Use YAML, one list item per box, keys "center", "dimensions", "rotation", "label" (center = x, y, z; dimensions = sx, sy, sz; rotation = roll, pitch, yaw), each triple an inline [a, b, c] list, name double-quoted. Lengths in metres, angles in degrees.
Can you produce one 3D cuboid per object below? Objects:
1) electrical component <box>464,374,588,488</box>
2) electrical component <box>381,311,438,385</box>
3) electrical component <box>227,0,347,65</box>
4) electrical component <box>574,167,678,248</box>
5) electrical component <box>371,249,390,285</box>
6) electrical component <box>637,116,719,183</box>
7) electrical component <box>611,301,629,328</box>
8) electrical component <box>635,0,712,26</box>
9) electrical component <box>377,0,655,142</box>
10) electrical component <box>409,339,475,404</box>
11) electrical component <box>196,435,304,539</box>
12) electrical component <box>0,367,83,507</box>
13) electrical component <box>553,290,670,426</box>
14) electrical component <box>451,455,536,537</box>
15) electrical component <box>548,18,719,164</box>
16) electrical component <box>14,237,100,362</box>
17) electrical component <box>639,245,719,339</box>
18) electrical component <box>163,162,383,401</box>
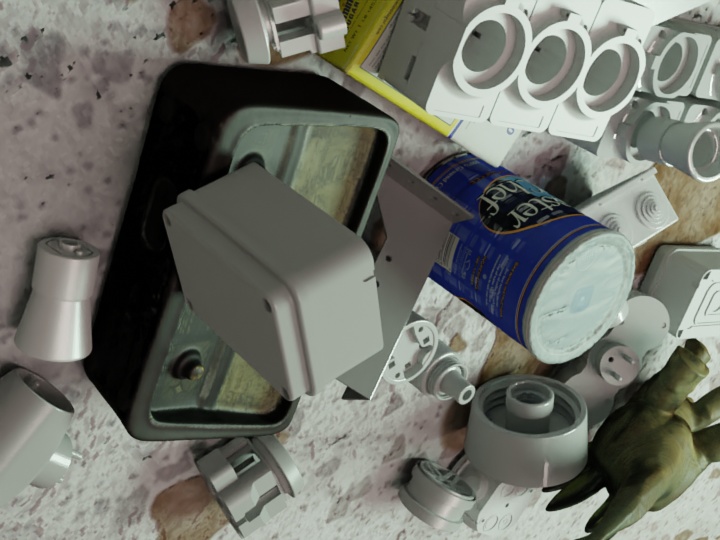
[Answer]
- center: [0.146, 0.131, 0.935]
  dimensions: [0.108, 0.108, 0.060]
  rotation: [-19, 122, -32]
  label: "electrical component"
- center: [0.023, 0.051, 0.810]
  dimensions: [0.055, 0.047, 0.055]
  rotation: [-23, 131, -29]
  label: "electrical component"
- center: [-0.043, -0.144, 0.608]
  dimensions: [0.055, 0.066, 0.048]
  rotation: [-17, 132, -8]
  label: "electrical component"
- center: [0.195, -0.033, 0.869]
  dimensions: [0.100, 0.100, 0.048]
  rotation: [-29, 90, -24]
  label: "electrical component"
- center: [0.000, 0.000, 0.764]
  dimensions: [0.061, 0.035, 0.035]
  rotation: [19, 104, -45]
  label: "electrical component"
- center: [0.237, -0.092, 0.794]
  dimensions: [0.044, 0.065, 0.044]
  rotation: [-8, 109, -25]
  label: "electrical component"
- center: [0.215, 0.019, 0.962]
  dimensions: [0.045, 0.045, 0.055]
  rotation: [-38, 136, -16]
  label: "electrical component"
- center: [0.188, -0.222, 0.757]
  dimensions: [0.150, 0.062, 0.089]
  rotation: [-26, 132, -26]
  label: "electrical component"
- center: [0.100, -0.136, 0.654]
  dimensions: [0.150, 0.061, 0.089]
  rotation: [3, 118, -37]
  label: "electrical component"
- center: [0.065, 0.083, 0.859]
  dimensions: [0.043, 0.062, 0.043]
  rotation: [-23, 131, -29]
  label: "electrical component"
- center: [-0.078, 0.152, 0.782]
  dimensions: [0.057, 0.058, 0.078]
  rotation: [-33, 134, -17]
  label: "electrical component"
- center: [-0.202, 0.108, 0.650]
  dimensions: [0.077, 0.044, 0.079]
  rotation: [-51, 139, -1]
  label: "electrical component"
- center: [0.234, 0.084, 0.991]
  dimensions: [0.052, 0.073, 0.138]
  rotation: [35, 94, -8]
  label: "electrical component"
- center: [0.120, 0.204, 1.000]
  dimensions: [0.080, 0.051, 0.080]
  rotation: [-23, 131, -29]
  label: "electrical component"
- center: [0.250, -0.144, 0.868]
  dimensions: [0.186, 0.060, 0.105]
  rotation: [-3, 120, -41]
  label: "electrical component"
- center: [-0.171, 0.014, 0.616]
  dimensions: [0.044, 0.044, 0.065]
  rotation: [-2, 114, -41]
  label: "electrical component"
- center: [0.331, 0.020, 1.056]
  dimensions: [0.113, 0.057, 0.078]
  rotation: [0, 117, -42]
  label: "electrical component"
- center: [-0.046, 0.005, 0.557]
  dimensions: [0.057, 0.113, 0.078]
  rotation: [-30, 134, -25]
  label: "electrical component"
